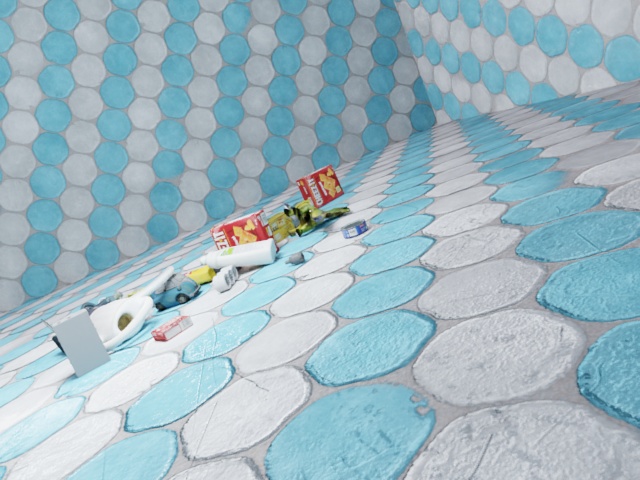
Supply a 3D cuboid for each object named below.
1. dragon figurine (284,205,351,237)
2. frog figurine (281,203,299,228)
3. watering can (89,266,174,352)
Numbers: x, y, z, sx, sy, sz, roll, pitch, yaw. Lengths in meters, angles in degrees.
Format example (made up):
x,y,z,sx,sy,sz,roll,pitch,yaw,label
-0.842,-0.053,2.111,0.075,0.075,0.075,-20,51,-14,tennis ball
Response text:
x,y,z,sx,sy,sz,roll,pitch,yaw,label
0.006,-0.100,1.994,0.245,0.121,0.409,-19,10,-28,dragon figurine
-0.155,-0.071,2.210,0.159,0.122,0.138,-58,23,0,frog figurine
-0.591,0.216,1.576,0.223,0.102,0.356,-15,29,26,watering can
